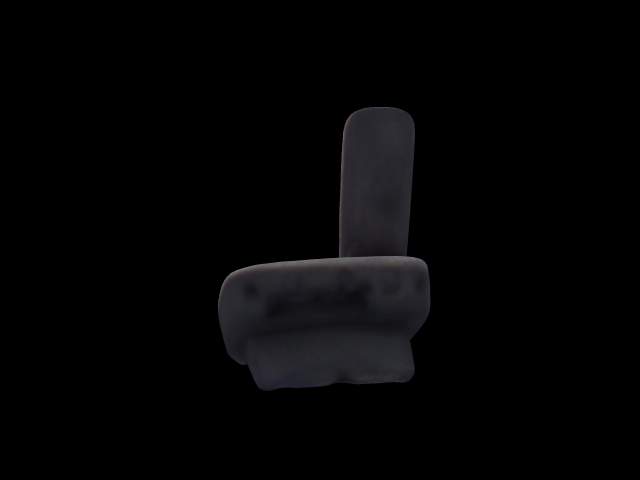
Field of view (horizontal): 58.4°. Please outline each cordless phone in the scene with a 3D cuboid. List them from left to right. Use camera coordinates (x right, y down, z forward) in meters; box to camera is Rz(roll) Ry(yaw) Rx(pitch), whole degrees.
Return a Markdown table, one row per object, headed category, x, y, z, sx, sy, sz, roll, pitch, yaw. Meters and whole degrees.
| category | x | y | z | sx | sy | sz | roll | pitch | yaw |
| --- | --- | --- | --- | --- | --- | --- | --- | --- | --- |
| cordless phone | 0.004 | 0.001 | 0.400 | 0.148 | 0.185 | 0.094 | -2 | 7 | -19 |
